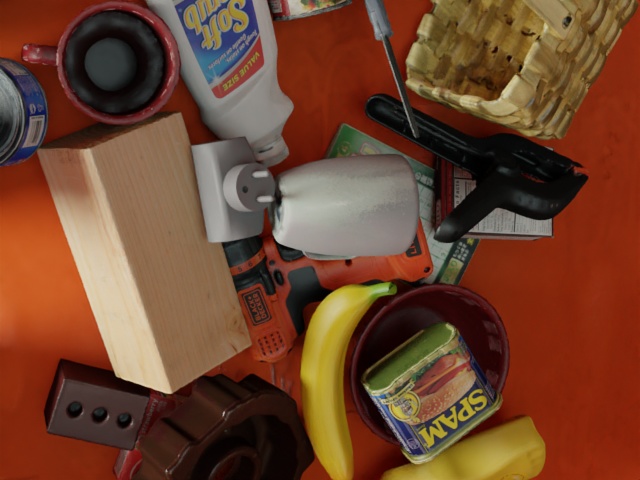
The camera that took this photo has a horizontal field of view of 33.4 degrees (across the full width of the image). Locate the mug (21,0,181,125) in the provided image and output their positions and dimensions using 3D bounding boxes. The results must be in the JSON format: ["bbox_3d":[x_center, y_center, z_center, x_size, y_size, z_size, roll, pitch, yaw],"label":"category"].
[{"bbox_3d":[-0.174,-0.140,0.836,0.117,0.082,0.093,1,99,-18],"label":"mug"}]

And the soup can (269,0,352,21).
[{"bbox_3d":[-0.018,-0.238,0.876,0.068,0.069,0.102,-18,107,-14],"label":"soup can"}]

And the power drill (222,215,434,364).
[{"bbox_3d":[-0.006,0.001,0.931,0.187,0.057,0.184,-21,117,-3],"label":"power drill"}]

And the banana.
[{"bbox_3d":[0.013,0.117,0.920,0.037,0.070,0.198,-15,122,-47],"label":"banana"}]

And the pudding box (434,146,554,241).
[{"bbox_3d":[0.161,-0.046,0.986,0.113,0.039,0.090,3,87,-21],"label":"pudding box"}]

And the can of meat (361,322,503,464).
[{"bbox_3d":[0.098,0.133,0.951,0.102,0.057,0.084,-35,109,-7],"label":"can of meat"}]

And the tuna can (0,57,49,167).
[{"bbox_3d":[-0.255,-0.098,0.824,0.086,0.033,0.086,3,101,17],"label":"tuna can"}]

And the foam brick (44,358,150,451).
[{"bbox_3d":[-0.192,0.142,0.917,0.078,0.051,0.053,16,98,-22],"label":"foam brick"}]

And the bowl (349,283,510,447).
[{"bbox_3d":[0.095,0.112,1.005,0.162,0.055,0.162,-4,104,-18],"label":"bowl"}]

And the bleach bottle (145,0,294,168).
[{"bbox_3d":[-0.079,-0.179,0.874,0.102,0.068,0.251,-28,112,-10],"label":"bleach bottle"}]

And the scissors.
[{"bbox_3d":[0.043,-0.187,0.863,0.016,0.096,0.202,-19,70,12],"label":"scissors"}]

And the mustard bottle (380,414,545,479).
[{"bbox_3d":[0.119,0.232,1.027,0.191,0.096,0.058,-19,64,-12],"label":"mustard bottle"}]

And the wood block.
[{"bbox_3d":[-0.141,0.007,0.868,0.090,0.090,0.206,-29,113,-36],"label":"wood block"}]

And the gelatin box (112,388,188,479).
[{"bbox_3d":[-0.136,0.183,0.957,0.073,0.030,0.089,19,96,-22],"label":"gelatin box"}]

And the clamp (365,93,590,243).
[{"bbox_3d":[0.149,-0.050,0.906,0.209,0.164,0.036,8,134,-26],"label":"clamp"}]
